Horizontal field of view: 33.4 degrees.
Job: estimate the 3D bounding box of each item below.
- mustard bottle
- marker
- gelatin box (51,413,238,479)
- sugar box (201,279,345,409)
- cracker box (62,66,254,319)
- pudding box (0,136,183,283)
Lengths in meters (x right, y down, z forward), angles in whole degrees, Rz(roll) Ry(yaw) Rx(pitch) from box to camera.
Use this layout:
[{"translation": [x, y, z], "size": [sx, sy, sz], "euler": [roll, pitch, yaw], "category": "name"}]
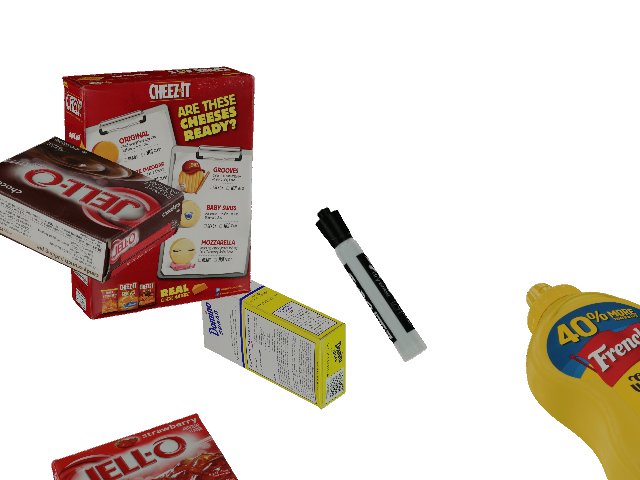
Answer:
[{"translation": [0.176, 0.081, 0.620], "size": [0.096, 0.058, 0.192], "euler": [-16, 34, -15], "category": "mustard bottle"}, {"translation": [0.033, 0.029, 0.742], "size": [0.020, 0.121, 0.020], "euler": [-31, -11, -7], "category": "marker"}, {"translation": [-0.095, 0.136, 0.586], "size": [0.089, 0.030, 0.073], "euler": [-15, 28, -20], "category": "gelatin box"}, {"translation": [-0.052, 0.102, 1.141], "size": [0.176, 0.093, 0.048], "euler": [25, 38, 36], "category": "sugar box"}, {"translation": [-0.148, -0.047, 0.986], "size": [0.163, 0.214, 0.072], "euler": [-9, 20, -29], "category": "cracker box"}, {"translation": [-0.163, -0.023, 0.715], "size": [0.114, 0.039, 0.089], "euler": [21, 29, 17], "category": "pudding box"}]
